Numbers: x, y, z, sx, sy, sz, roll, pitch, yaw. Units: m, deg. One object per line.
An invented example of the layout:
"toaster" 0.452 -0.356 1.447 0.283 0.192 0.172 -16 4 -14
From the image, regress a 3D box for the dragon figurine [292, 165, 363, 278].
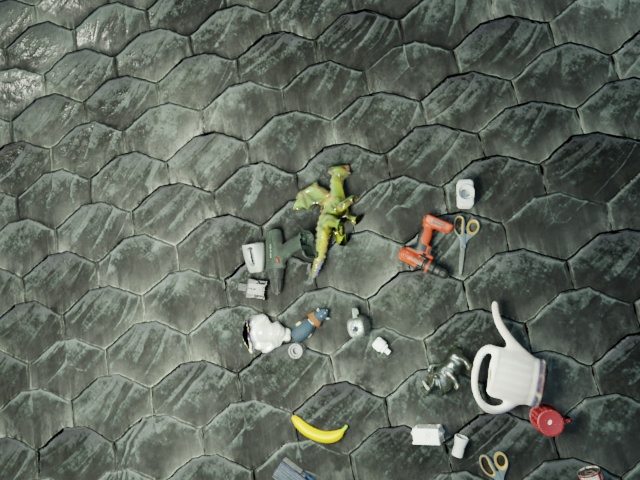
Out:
"dragon figurine" 0.006 -0.093 1.842 0.245 0.120 0.411 33 87 30

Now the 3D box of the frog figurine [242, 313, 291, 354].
"frog figurine" -0.188 0.324 1.810 0.160 0.120 0.139 -7 69 -27

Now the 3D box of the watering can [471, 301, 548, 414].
"watering can" 0.610 0.387 1.637 0.225 0.103 0.349 13 85 11
